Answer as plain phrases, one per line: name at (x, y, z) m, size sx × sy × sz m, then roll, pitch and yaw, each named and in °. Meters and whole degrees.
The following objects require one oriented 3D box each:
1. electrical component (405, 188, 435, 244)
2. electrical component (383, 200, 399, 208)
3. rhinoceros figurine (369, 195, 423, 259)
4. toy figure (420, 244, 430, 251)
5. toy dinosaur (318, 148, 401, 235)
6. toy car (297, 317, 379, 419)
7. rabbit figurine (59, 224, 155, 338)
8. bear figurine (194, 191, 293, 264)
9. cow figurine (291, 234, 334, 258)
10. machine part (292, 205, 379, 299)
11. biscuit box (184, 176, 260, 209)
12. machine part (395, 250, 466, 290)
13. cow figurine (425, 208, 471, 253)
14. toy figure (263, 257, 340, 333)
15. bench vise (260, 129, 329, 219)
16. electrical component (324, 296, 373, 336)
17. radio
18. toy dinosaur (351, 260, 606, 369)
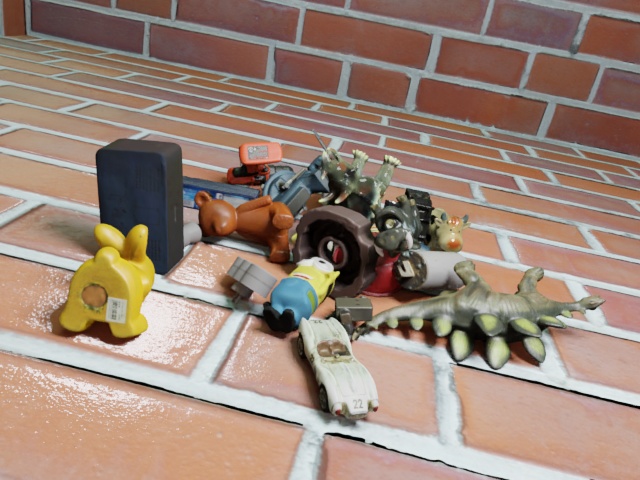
electrical component at (0.217, -0.054, 1.248) m, size 0.058 × 0.114 × 0.134 m, roll 13°, pitch 26°, yaw -4°
electrical component at (0.154, -0.040, 1.160) m, size 0.048 × 0.074 × 0.119 m, roll 12°, pitch -7°, yaw 8°
rhinoceros figurine at (0.137, -0.019, 0.964) m, size 0.073 × 0.112 × 0.190 m, roll -15°, pitch 0°, yaw 20°
toy figure at (0.162, 0.025, 1.172) m, size 0.155 × 0.058 × 0.064 m, roll 9°, pitch -20°, yaw 5°
toy dinosaur at (0.080, -0.073, 1.181) m, size 0.131 × 0.192 × 0.404 m, roll 24°, pitch -17°, yaw 12°
toy car at (0.021, 0.180, 0.779) m, size 0.073 × 0.056 × 0.202 m, roll 2°, pitch 25°, yaw -20°
rabbit figurine at (-0.312, 0.056, 0.830) m, size 0.122 × 0.162 × 0.173 m, roll 0°, pitch 6°, yaw 5°
bear figurine at (-0.159, -0.032, 1.094) m, size 0.196 × 0.120 × 0.132 m, roll 3°, pitch 29°, yaw -13°
cow figurine at (-0.001, -0.005, 1.144) m, size 0.068 × 0.098 × 0.167 m, roll -27°, pitch 15°, yaw 17°
machine part at (0.030, 0.021, 0.998) m, size 0.180 × 0.179 × 0.056 m, roll 24°, pitch 27°, yaw 26°
biscuit box at (-0.248, -0.102, 1.275) m, size 0.203 × 0.059 × 0.063 m, roll 11°, pitch 26°, yaw 0°
machine part at (0.224, 0.060, 1.058) m, size 0.079 × 0.079 × 0.243 m, roll 31°, pitch 18°, yaw 37°
cow figurine at (0.285, -0.022, 1.244) m, size 0.085 × 0.127 × 0.195 m, roll 5°, pitch 22°, yaw -5°
toy figure at (-0.035, 0.094, 0.916) m, size 0.082 × 0.089 × 0.180 m, roll 31°, pitch 36°, yaw 6°
bench vise at (-0.066, -0.137, 1.298) m, size 0.128 × 0.223 × 0.241 m, roll 37°, pitch -13°, yaw -32°
electrical component at (0.049, 0.124, 0.904) m, size 0.078 × 0.045 × 0.102 m, roll 1°, pitch 12°, yaw -7°
radio at (-0.318, -0.060, 0.956) m, size 0.131 × 0.229 × 0.073 m, roll 9°, pitch 23°, yaw 6°
toy dinosaur at (0.282, 0.128, 0.948) m, size 0.472 × 0.104 × 0.199 m, roll -2°, pitch 30°, yaw -3°
